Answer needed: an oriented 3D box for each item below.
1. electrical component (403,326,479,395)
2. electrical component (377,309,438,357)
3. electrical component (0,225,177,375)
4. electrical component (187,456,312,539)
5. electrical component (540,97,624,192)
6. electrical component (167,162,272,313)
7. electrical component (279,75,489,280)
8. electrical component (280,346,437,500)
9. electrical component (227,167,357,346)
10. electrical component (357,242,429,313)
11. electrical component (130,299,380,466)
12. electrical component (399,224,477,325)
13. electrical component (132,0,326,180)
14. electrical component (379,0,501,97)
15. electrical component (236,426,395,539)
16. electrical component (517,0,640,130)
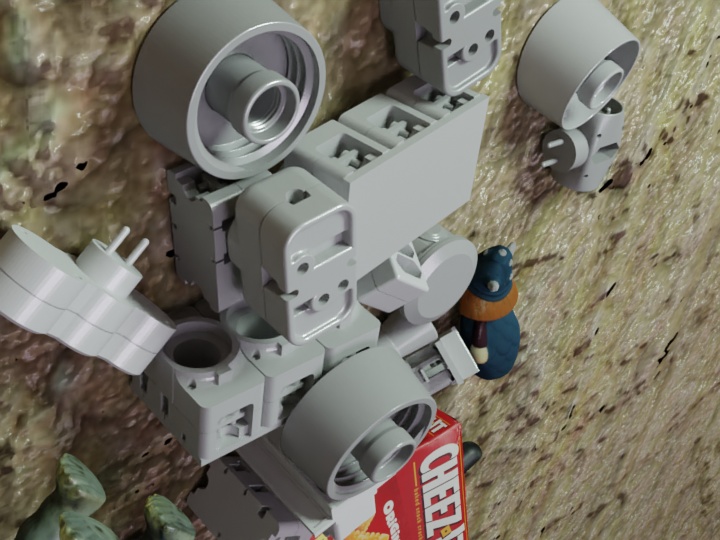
[{"bbox_3d":[0.067,0.084,0.951,0.064,0.042,0.081,-29,179,4],"label":"electrical component"},{"bbox_3d":[0.027,0.060,0.907,0.065,0.044,0.044,-38,145,-10],"label":"electrical component"},{"bbox_3d":[-0.154,0.007,0.633,0.073,0.052,0.138,-51,146,0],"label":"electrical component"},{"bbox_3d":[-0.084,0.194,0.859,0.056,0.089,0.050,14,110,-54],"label":"electrical component"},{"bbox_3d":[0.185,-0.107,0.928,0.079,0.043,0.077,-20,136,-37],"label":"electrical component"},{"bbox_3d":[-0.083,-0.028,0.684,0.056,0.050,0.089,-28,140,-31],"label":"electrical component"},{"bbox_3d":[0.014,-0.066,0.728,0.150,0.062,0.089,-35,145,-39],"label":"electrical component"},{"bbox_3d":[0.005,0.113,0.751,0.108,0.060,0.108,-33,151,-21],"label":"electrical component"},{"bbox_3d":[-0.041,-0.010,0.648,0.054,0.059,0.095,-30,140,-29],"label":"electrical component"},{"bbox_3d":[0.000,0.000,0.802,0.077,0.065,0.047,-30,153,23],"label":"electrical component"},{"bbox_3d":[-0.071,0.056,0.742,0.150,0.089,0.061,-23,138,-35],"label":"electrical component"},{"bbox_3d":[0.052,0.000,0.867,0.080,0.051,0.080,-30,141,-28],"label":"electrical component"},{"bbox_3d":[-0.069,-0.103,0.619,0.108,0.060,0.108,-31,142,-28],"label":"electrical component"},{"bbox_3d":[0.052,-0.169,0.699,0.054,0.059,0.095,-36,144,-21],"label":"electrical component"},{"bbox_3d":[-0.041,0.147,0.836,0.079,0.121,0.063,-34,145,-23],"label":"electrical component"},{"bbox_3d":[0.175,-0.165,0.866,0.099,0.064,0.099,-39,159,-18],"label":"electrical component"}]
